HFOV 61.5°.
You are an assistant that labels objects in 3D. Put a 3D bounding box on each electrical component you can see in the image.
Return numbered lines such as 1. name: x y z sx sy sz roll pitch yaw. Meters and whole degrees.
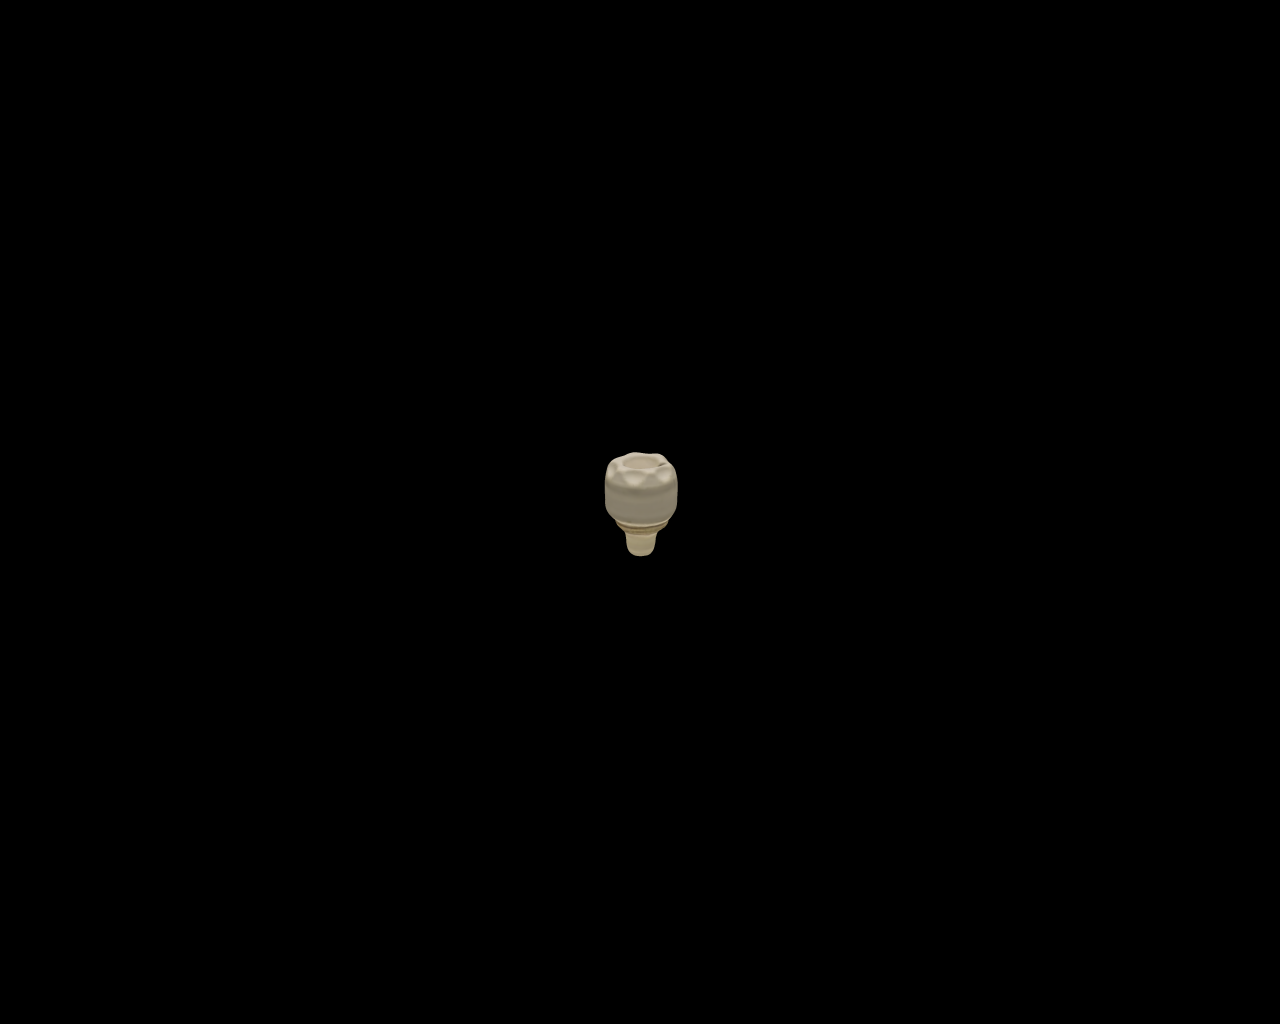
1. electrical component: 0.001 -0.003 0.650 0.043 0.062 0.043 0 22 0
